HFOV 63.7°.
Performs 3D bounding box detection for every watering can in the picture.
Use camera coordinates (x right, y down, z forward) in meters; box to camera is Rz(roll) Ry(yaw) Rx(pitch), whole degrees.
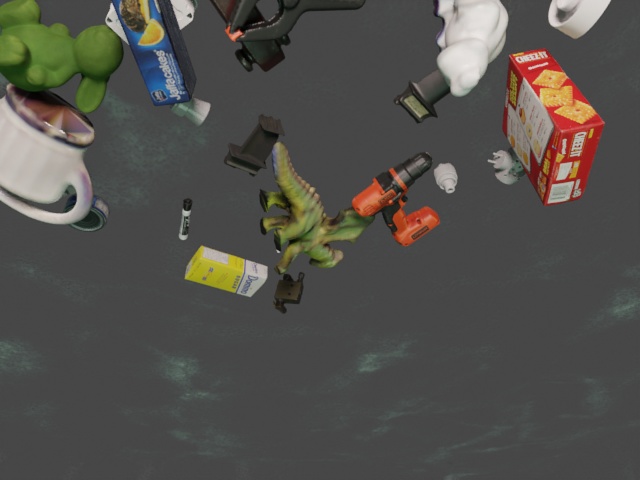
[{"bbox_3d":[-0.525,-0.171,0.867,0.346,0.106,0.221,37,112,-9],"label":"watering can"}]

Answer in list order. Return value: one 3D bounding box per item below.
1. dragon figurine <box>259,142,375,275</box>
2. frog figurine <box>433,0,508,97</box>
[{"bbox_3d":[0.003,-0.055,1.091,0.244,0.125,0.400,-12,143,-19],"label":"dragon figurine"},{"bbox_3d":[0.230,-0.292,0.770,0.123,0.163,0.134,0,138,-8],"label":"frog figurine"}]
